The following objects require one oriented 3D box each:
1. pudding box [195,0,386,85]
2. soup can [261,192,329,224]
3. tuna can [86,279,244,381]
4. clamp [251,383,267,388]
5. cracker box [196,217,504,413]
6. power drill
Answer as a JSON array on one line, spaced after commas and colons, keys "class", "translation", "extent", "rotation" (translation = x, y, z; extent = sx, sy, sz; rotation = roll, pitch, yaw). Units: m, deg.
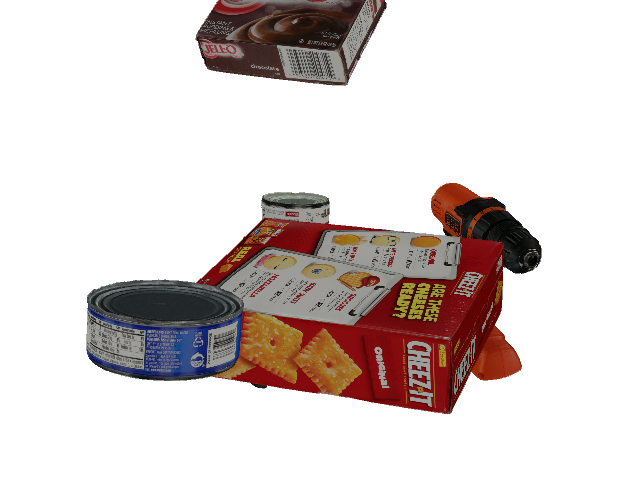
[{"class": "pudding box", "translation": [-0.020, -0.157, 0.763], "extent": [0.114, 0.090, 0.039], "rotation": [11, -36, 19]}, {"class": "soup can", "translation": [-0.026, 0.008, 1.042], "extent": [0.068, 0.102, 0.068], "rotation": [2, 13, -1]}, {"class": "tuna can", "translation": [-0.086, 0.048, 0.589], "extent": [0.086, 0.034, 0.086], "rotation": [4, 12, -1]}, {"class": "clamp", "translation": [-0.095, 0.112, 1.256], "extent": [0.210, 0.036, 0.164], "rotation": [14, 22, 27]}, {"class": "cracker box", "translation": [0.020, 0.053, 0.830], "extent": [0.214, 0.072, 0.164], "rotation": [7, 27, 21]}, {"class": "power drill", "translation": [0.174, 0.048, 1.116], "extent": [0.057, 0.188, 0.185], "rotation": [-10, 25, -16]}]
